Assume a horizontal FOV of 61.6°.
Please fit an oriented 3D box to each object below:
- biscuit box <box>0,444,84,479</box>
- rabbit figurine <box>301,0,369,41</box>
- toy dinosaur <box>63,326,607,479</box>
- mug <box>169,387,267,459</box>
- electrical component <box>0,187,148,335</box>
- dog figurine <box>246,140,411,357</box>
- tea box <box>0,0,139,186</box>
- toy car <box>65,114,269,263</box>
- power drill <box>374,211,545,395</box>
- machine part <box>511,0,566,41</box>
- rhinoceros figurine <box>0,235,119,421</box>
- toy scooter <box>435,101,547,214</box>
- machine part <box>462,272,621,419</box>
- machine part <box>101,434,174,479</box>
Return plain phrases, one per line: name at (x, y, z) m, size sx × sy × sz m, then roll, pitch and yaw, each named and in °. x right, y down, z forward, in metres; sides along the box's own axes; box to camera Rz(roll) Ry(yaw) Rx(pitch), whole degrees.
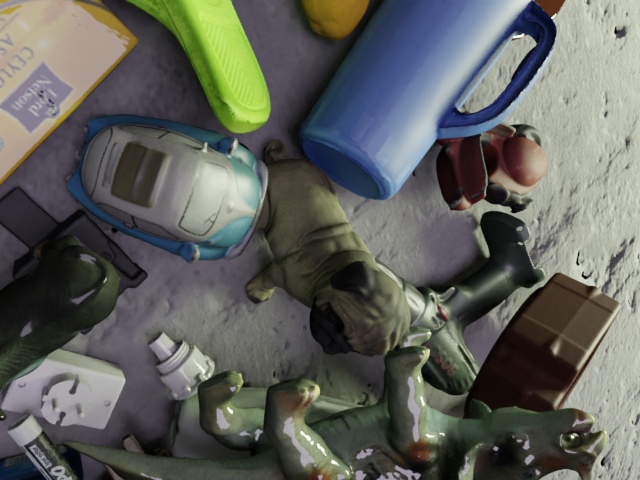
biscuit box at (-0.293, 0.222, 0.419) m, size 0.203 × 0.059 × 0.062 m, roll -6°, pitch 99°, yaw -27°
rabbit figurine at (-0.006, -0.270, 0.481) m, size 0.162 × 0.122 × 0.173 m, roll -54°, pitch 132°, yaw -21°
toy dinosaur at (0.021, 0.191, 0.453) m, size 0.405 × 0.131 × 0.192 m, roll -11°, pitch 90°, yaw -11°
mug at (-0.090, 0.191, 0.517) m, size 0.107 × 0.081 × 0.109 m, roll 15°, pitch 94°, yaw -19°
electrical component at (-0.209, 0.010, 0.438) m, size 0.075 × 0.048 × 0.119 m, roll -43°, pitch 117°, yaw -16°
dog figurine at (0.003, -0.001, 0.467) m, size 0.121 × 0.191 × 0.172 m, roll -28°, pitch 109°, yaw -22°
tea box at (-0.230, -0.119, 0.393) m, size 0.098 × 0.068 × 0.169 m, roll 43°, pitch 77°, yaw -26°
toy car at (-0.123, -0.048, 0.423) m, size 0.162 × 0.103 × 0.109 m, roll 21°, pitch 89°, yaw -6°
power drill at (0.157, 0.056, 0.622) m, size 0.207 × 0.086 × 0.231 m, roll -42°, pitch 116°, yaw -20°
machine part at (0.218, -0.319, 0.607) m, size 0.179 × 0.056 × 0.179 m, roll -6°, pitch 102°, yaw -27°
rhinoceros figurine at (-0.219, 0.077, 0.359) m, size 0.190 × 0.112 × 0.073 m, roll -40°, pitch 119°, yaw -18°
toy scooter at (0.185, -0.080, 0.602) m, size 0.184 × 0.075 × 0.135 m, roll 20°, pitch 63°, yaw -27°
machine part at (0.255, 0.153, 0.632) m, size 0.201 × 0.087 × 0.201 m, roll -32°, pitch 143°, yaw -37°
machine part at (-0.138, 0.283, 0.503) m, size 0.079 × 0.079 × 0.243 m, roll -29°, pitch 111°, yaw -21°
